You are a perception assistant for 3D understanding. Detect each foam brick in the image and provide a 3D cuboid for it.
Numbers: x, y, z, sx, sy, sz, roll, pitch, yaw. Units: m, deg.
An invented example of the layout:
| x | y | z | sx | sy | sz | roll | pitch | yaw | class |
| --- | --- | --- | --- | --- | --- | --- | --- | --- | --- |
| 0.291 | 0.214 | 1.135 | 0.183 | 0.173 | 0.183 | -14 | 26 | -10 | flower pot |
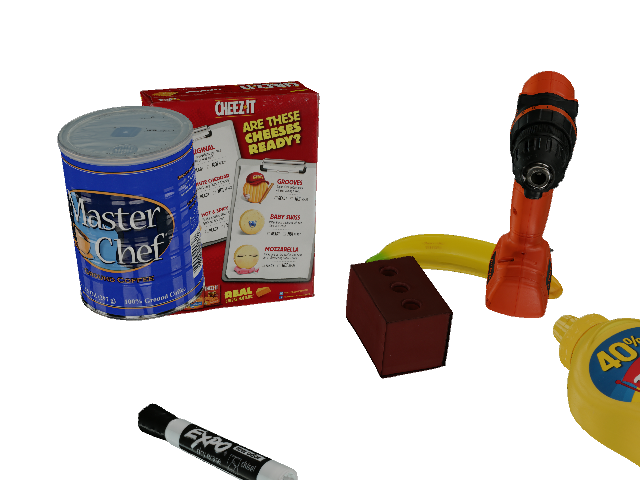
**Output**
| x | y | z | sx | sy | sz | roll | pitch | yaw | class |
| --- | --- | --- | --- | --- | --- | --- | --- | --- | --- |
| 0.056 | 0.055 | 0.783 | 0.053 | 0.051 | 0.078 | -9 | 34 | -17 | foam brick |

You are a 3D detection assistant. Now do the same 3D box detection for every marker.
| x | y | z | sx | sy | sz | roll | pitch | yaw | class |
| --- | --- | --- | --- | --- | --- | --- | --- | --- | --- |
| -0.065 | 0.123 | 0.631 | 0.121 | 0.020 | 0.020 | 16 | 10 | 37 | marker |

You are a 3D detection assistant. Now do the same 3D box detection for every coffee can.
| x | y | z | sx | sy | sz | roll | pitch | yaw | class |
| --- | --- | --- | --- | --- | --- | --- | --- | --- | --- |
| -0.147 | -0.023 | 0.844 | 0.103 | 0.140 | 0.103 | -1 | 29 | 0 | coffee can |

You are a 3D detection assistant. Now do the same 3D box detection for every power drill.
| x | y | z | sx | sy | sz | roll | pitch | yaw | class |
| --- | --- | --- | --- | --- | --- | --- | --- | --- | --- |
| 0.179 | -0.031 | 0.899 | 0.057 | 0.188 | 0.184 | 11 | 31 | 11 | power drill |

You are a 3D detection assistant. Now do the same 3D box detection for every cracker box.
| x | y | z | sx | sy | sz | roll | pitch | yaw | class |
| --- | --- | --- | --- | --- | --- | --- | --- | --- | --- |
| -0.089 | -0.043 | 1.049 | 0.164 | 0.214 | 0.072 | -6 | 21 | -19 | cracker box |

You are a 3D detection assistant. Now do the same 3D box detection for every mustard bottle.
| x | y | z | sx | sy | sz | roll | pitch | yaw | class |
| --- | --- | --- | --- | --- | --- | --- | --- | --- | --- |
| 0.203 | 0.095 | 0.626 | 0.096 | 0.058 | 0.192 | -20 | 31 | -20 | mustard bottle |

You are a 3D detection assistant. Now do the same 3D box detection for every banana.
| x | y | z | sx | sy | sz | roll | pitch | yaw | class |
| --- | --- | --- | --- | --- | --- | --- | --- | --- | --- |
| 0.148 | 0.025 | 1.092 | 0.198 | 0.037 | 0.069 | 7 | 43 | 12 | banana |
